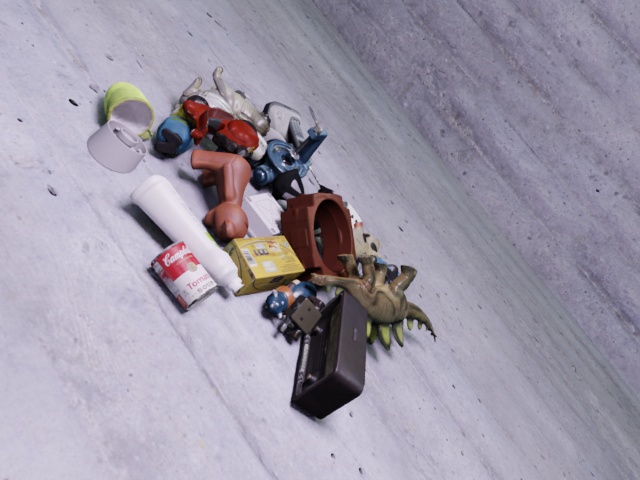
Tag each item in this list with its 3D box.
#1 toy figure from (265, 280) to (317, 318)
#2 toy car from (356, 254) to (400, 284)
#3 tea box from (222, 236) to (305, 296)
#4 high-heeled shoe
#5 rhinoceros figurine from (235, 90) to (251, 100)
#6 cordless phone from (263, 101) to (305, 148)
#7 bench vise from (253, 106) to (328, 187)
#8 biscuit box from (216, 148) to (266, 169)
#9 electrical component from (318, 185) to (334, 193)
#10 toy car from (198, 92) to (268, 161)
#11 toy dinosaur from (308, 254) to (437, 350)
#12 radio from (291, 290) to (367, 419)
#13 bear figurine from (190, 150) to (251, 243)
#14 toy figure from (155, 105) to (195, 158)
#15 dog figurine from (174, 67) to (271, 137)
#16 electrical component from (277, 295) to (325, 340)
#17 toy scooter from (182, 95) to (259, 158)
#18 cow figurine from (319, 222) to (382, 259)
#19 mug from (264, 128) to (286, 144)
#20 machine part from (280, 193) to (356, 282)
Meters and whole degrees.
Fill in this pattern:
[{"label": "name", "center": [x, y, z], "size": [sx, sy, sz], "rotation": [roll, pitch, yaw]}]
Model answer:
[{"label": "toy figure", "center": [-0.064, 0.122, 1.098], "size": [0.154, 0.058, 0.064], "rotation": [-10, 62, -56]}, {"label": "toy car", "center": [0.123, 0.099, 1.356], "size": [0.161, 0.103, 0.109], "rotation": [29, 71, -38]}, {"label": "tea box", "center": [-0.120, 0.049, 1.098], "size": [0.169, 0.068, 0.098], "rotation": [-1, 55, -58]}, {"label": "high-heeled shoe", "center": [-0.028, -0.095, 1.339], "size": [0.248, 0.145, 0.086], "rotation": [19, 40, -42]}, {"label": "rhinoceros figurine", "center": [-0.214, -0.339, 1.465], "size": [0.112, 0.073, 0.190], "rotation": [17, 41, -45]}, {"label": "cordless phone", "center": [-0.099, -0.308, 1.588], "size": [0.146, 0.089, 0.184], "rotation": [11, 49, -50]}, {"label": "bench vise", "center": [-0.054, -0.211, 1.362], "size": [0.223, 0.240, 0.129], "rotation": [-10, 65, -48]}, {"label": "biscuit box", "center": [-0.193, -0.208, 1.335], "size": [0.059, 0.063, 0.202], "rotation": [49, 26, 3]}, {"label": "electrical component", "center": [0.016, -0.094, 1.469], "size": [0.048, 0.075, 0.119], "rotation": [28, -10, 22]}, {"label": "toy car", "center": [-0.206, -0.265, 1.249], "size": [0.201, 0.056, 0.073], "rotation": [43, 26, -20]}, {"label": "toy dinosaur", "center": [0.147, 0.149, 1.244], "size": [0.471, 0.105, 0.198], "rotation": [17, 82, -40]}, {"label": "radio", "center": [0.021, 0.214, 1.020], "size": [0.073, 0.131, 0.230], "rotation": [39, 29, -16]}, {"label": "bear figurine", "center": [-0.206, -0.079, 1.120], "size": [0.120, 0.132, 0.196], "rotation": [70, 24, -69]}, {"label": "toy figure", "center": [-0.308, -0.235, 1.184], "size": [0.089, 0.082, 0.180], "rotation": [54, 16, -26]}, {"label": "dog figurine", "center": [-0.235, -0.300, 1.312], "size": [0.190, 0.172, 0.121], "rotation": [48, -13, 5]}, {"label": "electrical component", "center": [-0.037, 0.151, 1.062], "size": [0.045, 0.102, 0.078], "rotation": [15, -25, 51]}, {"label": "toy scooter", "center": [-0.216, -0.229, 1.143], "size": [0.184, 0.075, 0.135], "rotation": [30, 32, -17]}, {"label": "cow figurine", "center": [0.093, 0.021, 1.420], "size": [0.195, 0.085, 0.127], "rotation": [-8, 83, -48]}, {"label": "mug", "center": [-0.127, -0.264, 1.488], "size": [0.109, 0.080, 0.107], "rotation": [21, 29, -32]}, {"label": "machine part", "center": [-0.003, -0.004, 1.241], "size": [0.201, 0.087, 0.201], "rotation": [-4, 86, -57]}]
